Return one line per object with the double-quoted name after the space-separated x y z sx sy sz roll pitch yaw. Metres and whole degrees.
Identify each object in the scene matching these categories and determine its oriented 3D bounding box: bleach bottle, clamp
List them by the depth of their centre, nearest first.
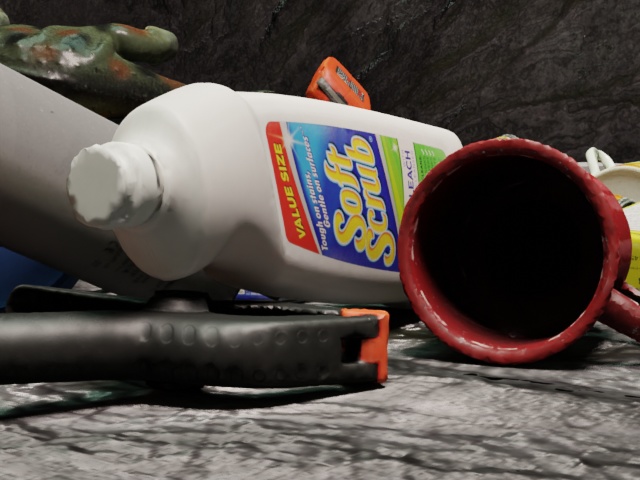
-0.061 0.037 0.421 0.171 0.039 0.120 4 9 -8 "clamp"
-0.012 -0.012 0.475 0.068 0.102 0.250 -1 1 32 "bleach bottle"

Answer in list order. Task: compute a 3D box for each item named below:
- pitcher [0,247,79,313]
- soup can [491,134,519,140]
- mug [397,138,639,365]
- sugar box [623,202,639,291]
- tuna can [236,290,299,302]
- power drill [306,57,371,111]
-0.193 -0.022 0.655 0.149 0.145 0.243 -19 15 -15 "pitcher"
0.099 -0.027 0.756 0.102 0.068 0.069 -20 11 -15 "soup can"
0.101 0.010 0.467 0.117 0.093 0.081 29 13 22 "mug"
0.228 -0.003 0.609 0.175 0.048 0.094 -15 14 -37 "sugar box"
-0.033 0.016 0.638 0.086 0.034 0.086 -1 6 0 "tuna can"
-0.041 -0.075 0.927 0.188 0.057 0.184 -43 11 11 "power drill"
